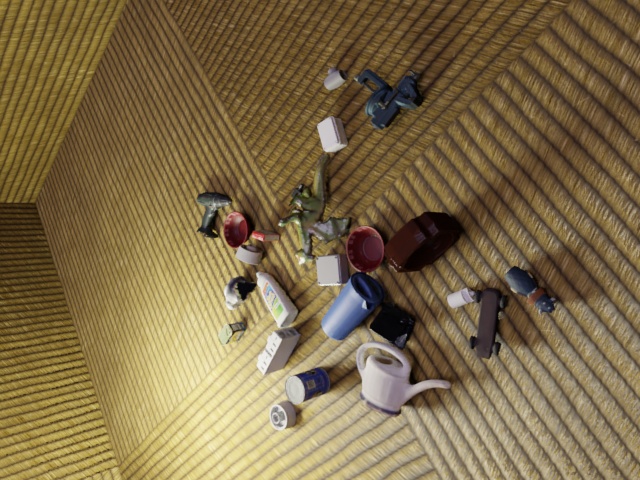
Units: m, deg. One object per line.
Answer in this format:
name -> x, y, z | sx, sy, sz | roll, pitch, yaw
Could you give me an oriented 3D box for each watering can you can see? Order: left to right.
watering can -> 0.247, 0.468, 1.662 | 0.350, 0.104, 0.222 | 22, 106, 40

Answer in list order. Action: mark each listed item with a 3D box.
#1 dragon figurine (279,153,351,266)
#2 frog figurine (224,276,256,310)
dragon figurine -> 0.006, -0.095, 1.894 | 0.244, 0.122, 0.409 | 32, 93, 14
frog figurine -> -0.365, 0.228, 2.204 | 0.157, 0.121, 0.140 | -27, 40, 47
